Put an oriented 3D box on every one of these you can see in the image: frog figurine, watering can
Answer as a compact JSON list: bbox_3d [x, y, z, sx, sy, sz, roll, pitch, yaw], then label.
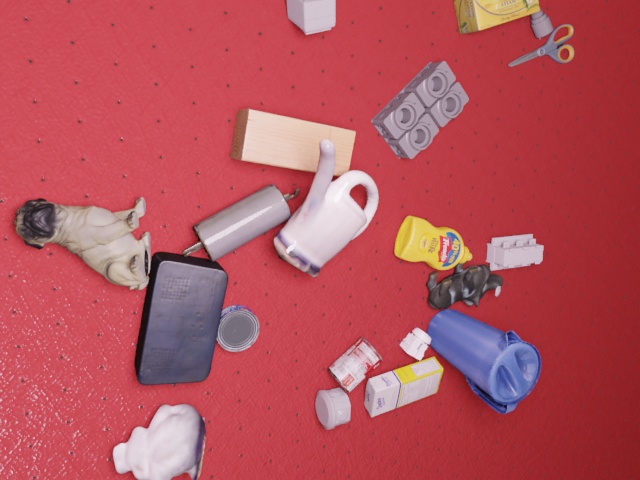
[{"bbox_3d":[-0.293,0.372,0.944,0.159,0.120,0.140,7,65,-16],"label":"frog figurine"},{"bbox_3d":[0.003,-0.047,0.930,0.224,0.105,0.344,-47,155,3],"label":"watering can"}]
